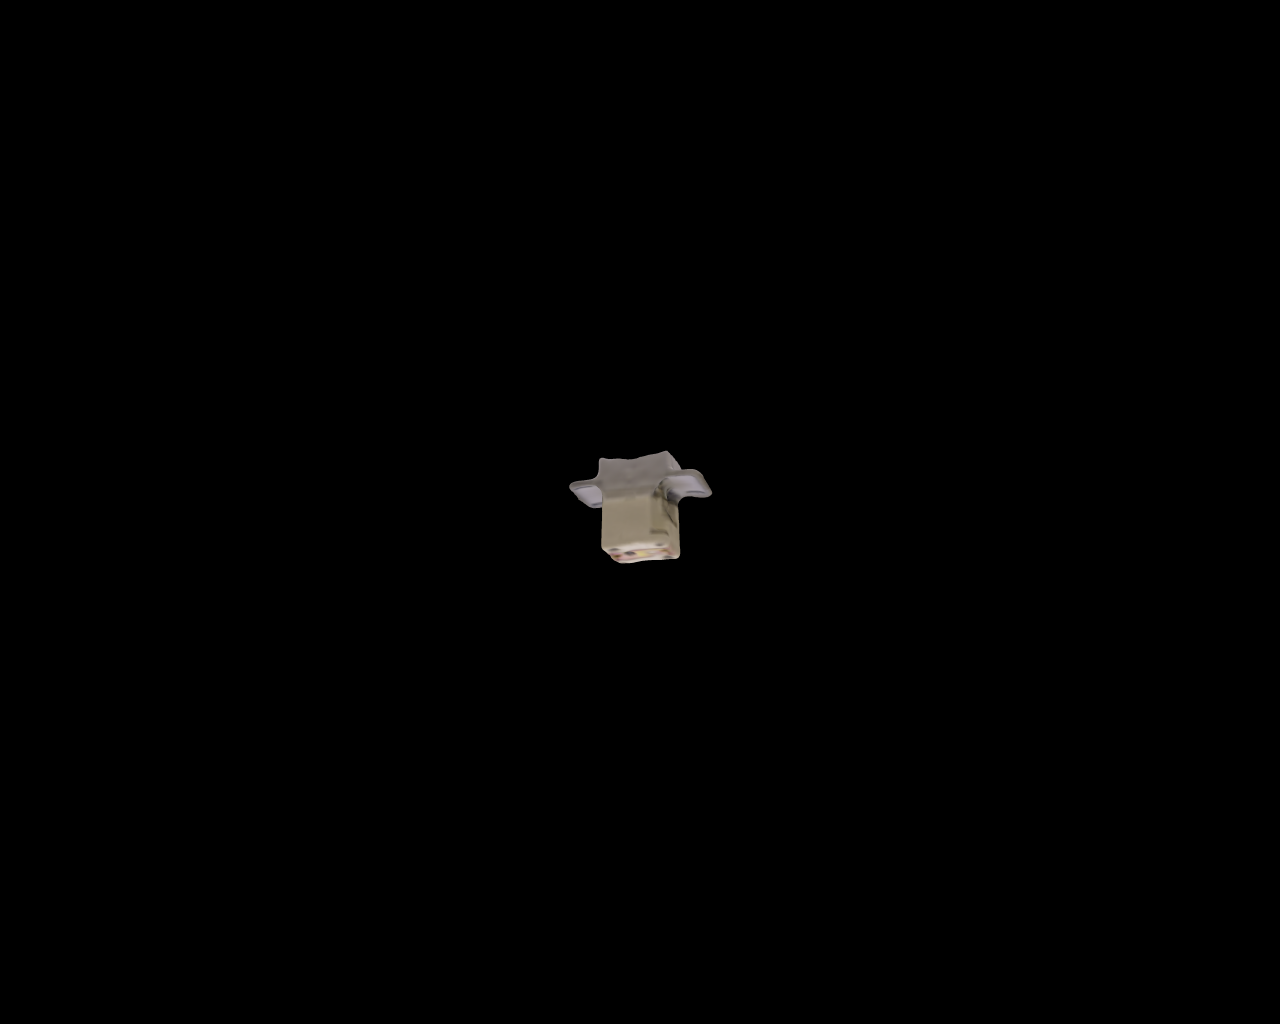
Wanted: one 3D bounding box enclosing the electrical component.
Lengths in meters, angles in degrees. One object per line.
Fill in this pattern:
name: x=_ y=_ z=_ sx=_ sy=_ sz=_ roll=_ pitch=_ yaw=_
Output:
electrical component: x=0.001 y=-0.003 z=0.650 sx=0.081 sy=0.064 sz=0.042 roll=-6 pitch=-19 yaw=16
